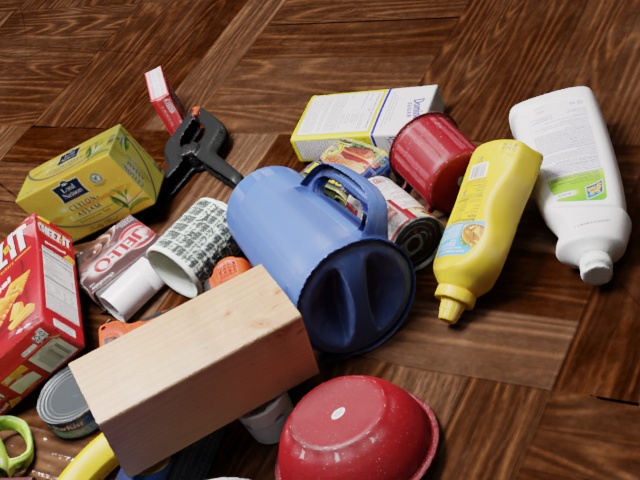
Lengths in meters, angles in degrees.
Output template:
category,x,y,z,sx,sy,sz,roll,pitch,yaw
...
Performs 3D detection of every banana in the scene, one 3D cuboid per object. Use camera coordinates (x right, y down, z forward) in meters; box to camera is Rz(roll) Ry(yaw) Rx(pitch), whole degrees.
category,x,y,z,sx,sy,sz,roll,pitch,yaw
banana,-0.226,0.241,1.084,0.070,0.037,0.197,21,59,24

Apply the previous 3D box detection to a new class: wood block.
category,x,y,z,sx,sy,sz,roll,pitch,yaw
wood block,-0.117,0.121,1.009,0.206,0.091,0.090,-28,44,-13

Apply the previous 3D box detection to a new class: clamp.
category,x,y,z,sx,sy,sz,roll,pitch,yaw
clamp,-0.160,-0.109,1.427,0.165,0.036,0.210,-13,42,22

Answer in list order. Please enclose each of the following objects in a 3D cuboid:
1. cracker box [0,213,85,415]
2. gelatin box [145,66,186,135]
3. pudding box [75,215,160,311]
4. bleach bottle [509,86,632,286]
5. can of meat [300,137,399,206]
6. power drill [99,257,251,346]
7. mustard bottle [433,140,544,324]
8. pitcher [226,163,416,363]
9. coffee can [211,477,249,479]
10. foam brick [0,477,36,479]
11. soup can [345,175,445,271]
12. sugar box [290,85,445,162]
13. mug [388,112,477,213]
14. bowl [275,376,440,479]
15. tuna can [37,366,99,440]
category,x,y,z,sx,sy,sz,roll,pitch,yaw
cracker box,-0.367,0.091,1.268,0.164,0.072,0.214,-40,38,13
gelatin box,-0.219,-0.197,1.531,0.030,0.073,0.089,-25,38,1
pudding box,-0.252,0.027,1.330,0.113,0.039,0.090,-41,40,-17
bleach bottle,0.260,-0.053,1.105,0.103,0.068,0.250,-17,43,18
can of meat,0.032,-0.071,1.261,0.083,0.057,0.102,-42,41,-21
power drill,-0.141,0.118,1.152,0.187,0.057,0.184,-22,44,4
mustard bottle,0.161,-0.005,1.084,0.096,0.058,0.191,-10,55,65
pitcher,-0.007,0.001,1.139,0.149,0.145,0.243,-37,36,-6
coffee can,-0.077,0.286,0.891,0.103,0.102,0.140,-20,39,10
foam brick,-0.309,0.283,1.068,0.051,0.053,0.078,-6,44,24
soup can,0.079,-0.019,1.161,0.068,0.068,0.102,-35,43,-9
sugar box,0.060,-0.144,1.335,0.176,0.048,0.093,2,47,26
mug,0.129,-0.074,1.193,0.117,0.093,0.082,-55,42,16
bowl,0.025,0.175,0.976,0.162,0.055,0.162,-17,33,11
tuna can,-0.266,0.177,1.176,0.086,0.033,0.086,-16,40,14
